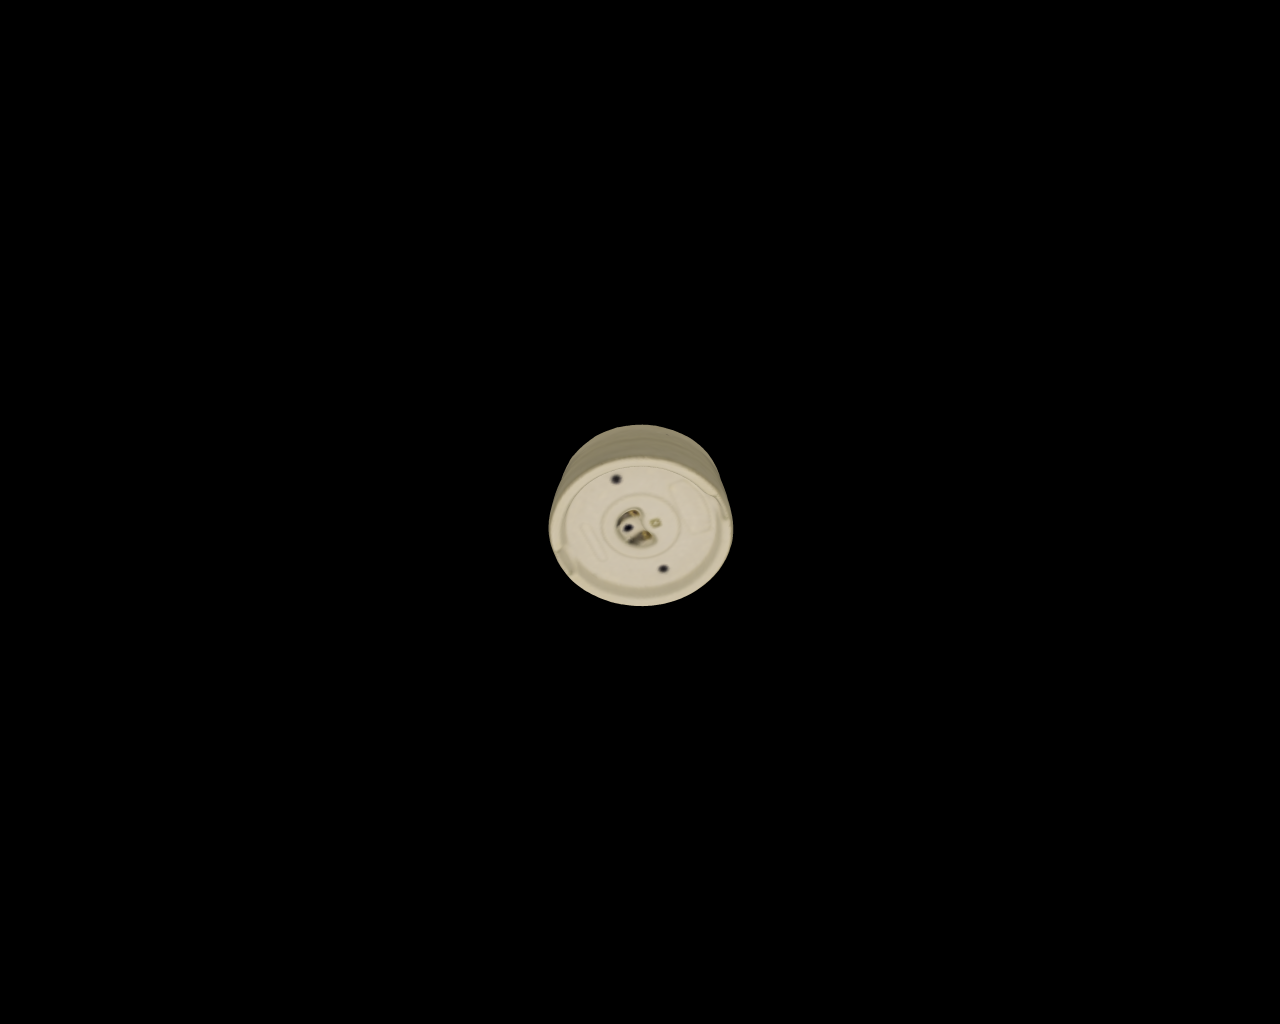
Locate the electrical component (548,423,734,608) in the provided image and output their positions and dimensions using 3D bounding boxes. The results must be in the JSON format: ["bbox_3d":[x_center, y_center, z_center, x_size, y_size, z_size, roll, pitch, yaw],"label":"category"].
[{"bbox_3d":[0.001,-0.003,0.650,0.108,0.108,0.060,0,34,0],"label":"electrical component"}]
